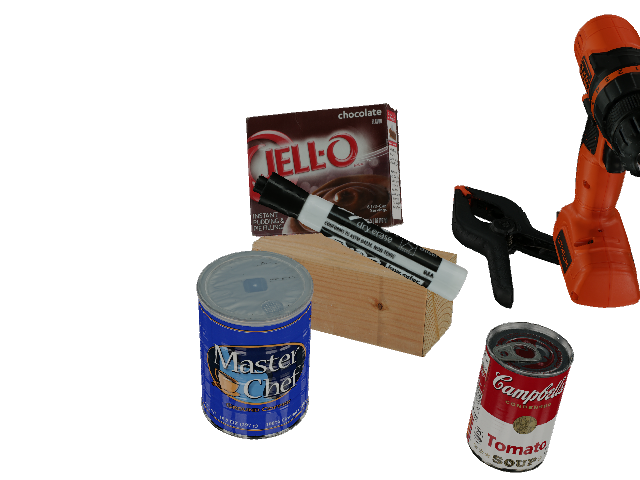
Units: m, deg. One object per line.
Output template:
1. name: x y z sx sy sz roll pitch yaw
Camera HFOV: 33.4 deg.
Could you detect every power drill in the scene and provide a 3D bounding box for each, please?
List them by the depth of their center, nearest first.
1. power drill: 0.212 -0.045 0.765 0.057 0.188 0.184 2 36 3

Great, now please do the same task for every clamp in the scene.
1. clamp: 0.197 -0.002 1.076 0.120 0.039 0.171 -8 42 -20

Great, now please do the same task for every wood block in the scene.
1. wood block: 0.035 0.049 1.175 0.206 0.091 0.090 13 26 24

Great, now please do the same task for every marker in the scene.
1. marker: 0.020 -0.003 0.563 0.121 0.020 0.020 27 1 1

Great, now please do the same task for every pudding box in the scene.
1. pudding box: 0.003 -0.051 0.792 0.114 0.090 0.039 -4 -1 17

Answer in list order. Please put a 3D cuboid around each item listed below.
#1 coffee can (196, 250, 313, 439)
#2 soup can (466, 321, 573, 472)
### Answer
1. coffee can: -0.059 0.095 0.973 0.103 0.140 0.103 2 35 -1
2. soup can: 0.157 0.125 0.853 0.068 0.102 0.068 5 31 -3
